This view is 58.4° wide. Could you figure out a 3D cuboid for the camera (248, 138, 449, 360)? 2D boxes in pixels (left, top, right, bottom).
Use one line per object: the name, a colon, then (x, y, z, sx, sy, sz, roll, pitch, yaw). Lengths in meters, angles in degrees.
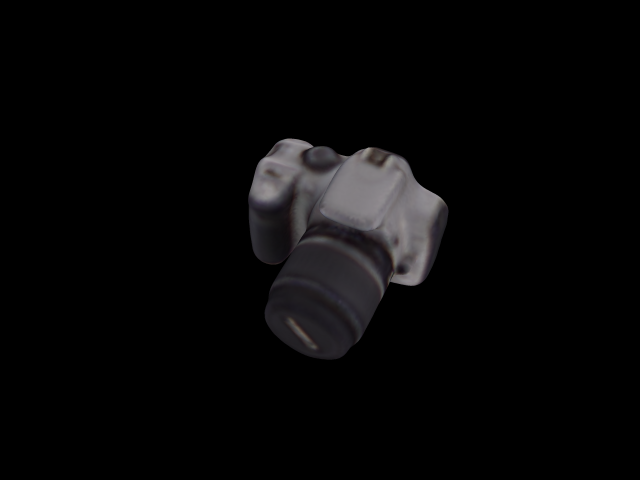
camera: (0.004, 0.001, 0.400, 0.143, 0.101, 0.137, 21, 54, 16)
